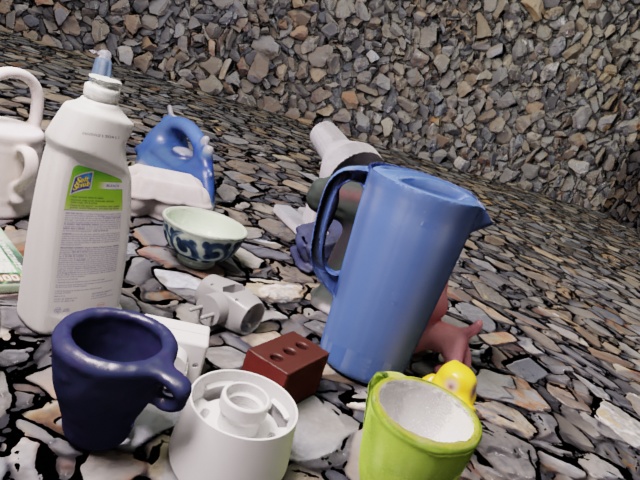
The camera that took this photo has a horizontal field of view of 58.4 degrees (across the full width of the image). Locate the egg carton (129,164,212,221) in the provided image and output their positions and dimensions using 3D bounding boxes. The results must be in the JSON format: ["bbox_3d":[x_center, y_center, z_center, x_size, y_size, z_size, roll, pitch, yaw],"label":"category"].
[{"bbox_3d":[-0.260,-0.076,0.958,0.151,0.069,0.107,8,20,-29],"label":"egg carton"}]

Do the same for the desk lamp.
[{"bbox_3d":[0.014,-0.107,1.088,0.118,0.213,0.202,6,21,-35],"label":"desk lamp"}]

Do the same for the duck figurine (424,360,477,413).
[{"bbox_3d":[0.132,0.165,0.597,0.077,0.086,0.104,15,18,-10],"label":"duck figurine"}]

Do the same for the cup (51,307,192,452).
[{"bbox_3d":[-0.153,0.118,0.439,0.117,0.095,0.092,25,19,20],"label":"cup"}]

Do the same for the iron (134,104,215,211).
[{"bbox_3d":[-0.257,-0.163,1.106,0.119,0.141,0.257,1,25,-44],"label":"iron"}]

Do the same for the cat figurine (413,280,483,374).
[{"bbox_3d":[0.152,0.102,0.755,0.127,0.118,0.067,28,20,28],"label":"cat figurine"}]

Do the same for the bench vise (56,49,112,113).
[{"bbox_3d":[-0.381,-0.212,0.996,0.122,0.220,0.206,3,23,-39],"label":"bench vise"}]

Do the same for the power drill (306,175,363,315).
[{"bbox_3d":[0.071,0.013,0.791,0.229,0.208,0.076,27,19,25],"label":"power drill"}]

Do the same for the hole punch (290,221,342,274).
[{"bbox_3d":[0.009,0.003,0.953,0.101,0.091,0.108,12,19,-20],"label":"hole punch"}]

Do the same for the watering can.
[{"bbox_3d":[-0.431,-0.138,0.767,0.172,0.194,0.101,21,18,8],"label":"watering can"}]
